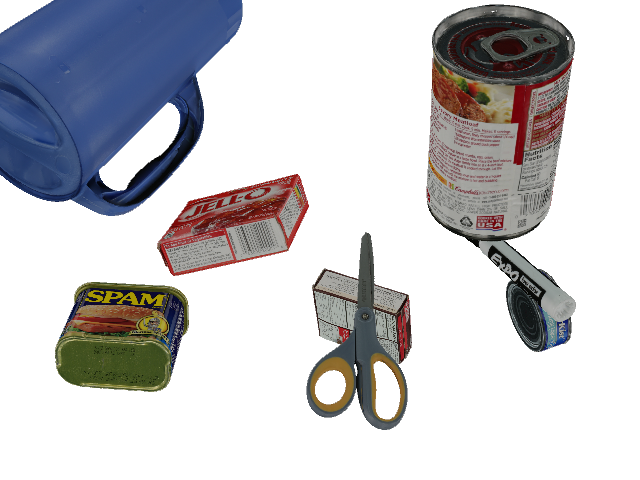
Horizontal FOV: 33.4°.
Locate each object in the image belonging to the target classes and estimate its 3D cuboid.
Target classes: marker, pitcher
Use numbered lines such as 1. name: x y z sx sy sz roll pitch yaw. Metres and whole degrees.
1. marker: 0.136 0.016 0.754 0.020 0.020 0.121 0 30 -31
2. pitcher: -0.165 -0.143 0.874 0.145 0.149 0.242 20 49 27

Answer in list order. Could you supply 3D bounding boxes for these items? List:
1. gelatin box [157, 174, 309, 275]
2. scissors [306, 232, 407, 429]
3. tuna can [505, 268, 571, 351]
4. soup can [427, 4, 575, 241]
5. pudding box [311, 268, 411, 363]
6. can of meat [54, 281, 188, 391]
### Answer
1. gelatin box: -0.059 -0.012 0.733 0.089 0.030 0.073 -12 22 17
2. scissors: 0.023 0.080 0.959 0.096 0.202 0.016 -9 -35 -9
3. tuna can: 0.235 0.076 1.158 0.033 0.086 0.086 -18 4 -12
4. soup can: 0.089 -0.058 0.543 0.068 0.102 0.068 -1 42 1
5. pudding box: 0.049 0.089 1.246 0.114 0.090 0.039 15 48 22
6. can of meat: -0.169 0.082 0.913 0.102 0.057 0.084 3 29 1
